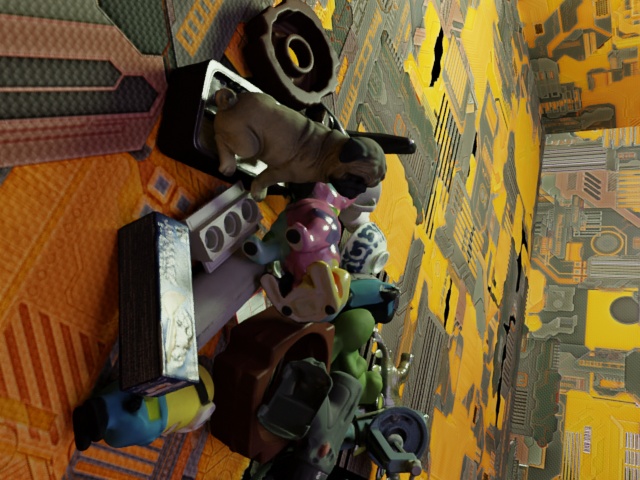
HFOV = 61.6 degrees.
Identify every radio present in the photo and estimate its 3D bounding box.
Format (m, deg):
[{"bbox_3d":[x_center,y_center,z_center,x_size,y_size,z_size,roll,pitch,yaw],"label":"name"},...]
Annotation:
[{"bbox_3d":[-0.116,-0.152,0.770,0.229,0.073,0.131,21,73,-58],"label":"radio"}]

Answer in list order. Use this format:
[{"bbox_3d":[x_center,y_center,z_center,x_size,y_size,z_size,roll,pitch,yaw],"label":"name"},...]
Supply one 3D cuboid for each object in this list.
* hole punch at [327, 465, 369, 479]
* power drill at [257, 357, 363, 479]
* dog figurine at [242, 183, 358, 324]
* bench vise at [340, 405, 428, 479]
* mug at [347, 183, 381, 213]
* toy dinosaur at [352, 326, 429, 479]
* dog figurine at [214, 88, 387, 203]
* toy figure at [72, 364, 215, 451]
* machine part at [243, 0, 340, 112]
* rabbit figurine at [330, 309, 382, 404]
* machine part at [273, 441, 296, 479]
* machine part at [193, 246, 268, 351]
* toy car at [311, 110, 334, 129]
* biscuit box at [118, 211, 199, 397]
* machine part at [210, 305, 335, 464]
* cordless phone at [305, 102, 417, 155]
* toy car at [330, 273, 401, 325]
[{"bbox_3d":[0.027,0.454,0.960,0.115,0.142,0.092,29,69,-44],"label":"hole punch"},{"bbox_3d":[-0.016,0.276,0.761,0.232,0.086,0.207,-58,144,-27],"label":"power drill"},{"bbox_3d":[-0.002,-0.002,0.790,0.191,0.108,0.219,62,33,-12],"label":"dog figurine"},{"bbox_3d":[0.106,0.362,0.970,0.241,0.224,0.128,-167,-96,-78],"label":"bench vise"},{"bbox_3d":[0.054,-0.090,1.010,0.107,0.080,0.110,2,48,-22],"label":"mug"},{"bbox_3d":[0.146,0.409,1.181,0.198,0.105,0.471,-17,96,-49],"label":"toy dinosaur"},{"bbox_3d":[-0.023,-0.128,0.674,0.172,0.191,0.121,40,57,-49],"label":"dog figurine"},{"bbox_3d":[-0.198,0.192,0.635,0.180,0.082,0.089,11,77,-55],"label":"toy figure"},{"bbox_3d":[-0.045,-0.295,0.871,0.179,0.056,0.179,13,71,-44],"label":"machine part"},{"bbox_3d":[0.034,0.198,0.968,0.159,0.121,0.170,6,107,-29],"label":"rabbit figurine"},{"bbox_3d":[-0.046,0.365,0.894,0.138,0.039,0.084,50,47,-77],"label":"machine part"},{"bbox_3d":[-0.145,0.077,0.723,0.243,0.079,0.079,-48,130,-47],"label":"machine part"},{"bbox_3d":[-0.013,-0.122,0.902,0.089,0.053,0.201,-73,172,-46],"label":"toy car"},{"bbox_3d":[-0.184,0.068,0.607,0.059,0.063,0.203,35,37,-54],"label":"biscuit box"},{"bbox_3d":[-0.068,0.203,0.799,0.201,0.087,0.200,-24,126,-55],"label":"machine part"},{"bbox_3d":[0.073,-0.184,0.958,0.146,0.184,0.088,42,59,-64],"label":"cordless phone"},{"bbox_3d":[0.068,0.110,1.032,0.103,0.162,0.109,-113,-166,-45],"label":"toy car"}]
